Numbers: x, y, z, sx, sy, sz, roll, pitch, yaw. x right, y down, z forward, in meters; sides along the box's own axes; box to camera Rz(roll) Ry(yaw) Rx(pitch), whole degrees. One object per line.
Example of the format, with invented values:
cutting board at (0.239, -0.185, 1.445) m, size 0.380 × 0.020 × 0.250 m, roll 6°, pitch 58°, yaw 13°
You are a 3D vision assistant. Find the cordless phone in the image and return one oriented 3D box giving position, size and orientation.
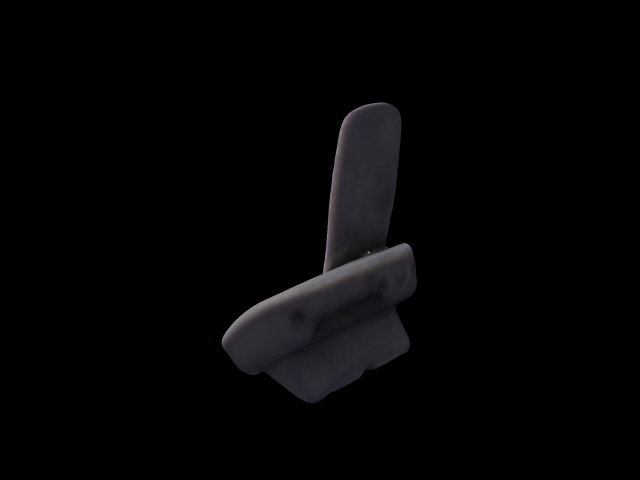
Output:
cordless phone at (0.004, 0.001, 0.400) m, size 0.093 × 0.185 × 0.148 m, roll 17°, pitch 27°, yaw 38°
